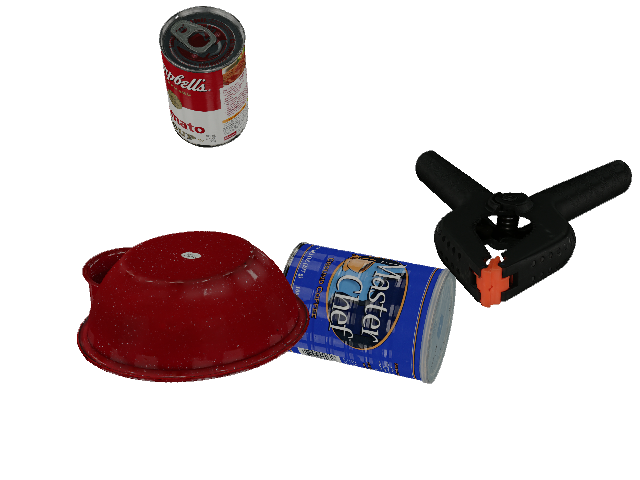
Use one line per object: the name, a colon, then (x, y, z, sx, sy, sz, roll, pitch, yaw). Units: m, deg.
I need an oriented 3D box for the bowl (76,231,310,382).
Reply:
bowl: (-0.088, 0.035, 0.733, 0.162, 0.055, 0.162, -2, 22, 1)

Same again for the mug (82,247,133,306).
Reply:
mug: (-0.223, 0.061, 1.195, 0.117, 0.081, 0.093, 24, 36, 37)

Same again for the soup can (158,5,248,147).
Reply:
soup can: (-0.094, -0.133, 0.880, 0.068, 0.068, 0.102, 0, -31, -2)

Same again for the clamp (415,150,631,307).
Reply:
clamp: (0.125, -0.017, 0.761, 0.165, 0.036, 0.209, 7, 28, 22)

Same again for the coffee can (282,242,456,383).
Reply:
coffee can: (0.042, 0.064, 0.958, 0.140, 0.103, 0.102, 11, 3, 16)
